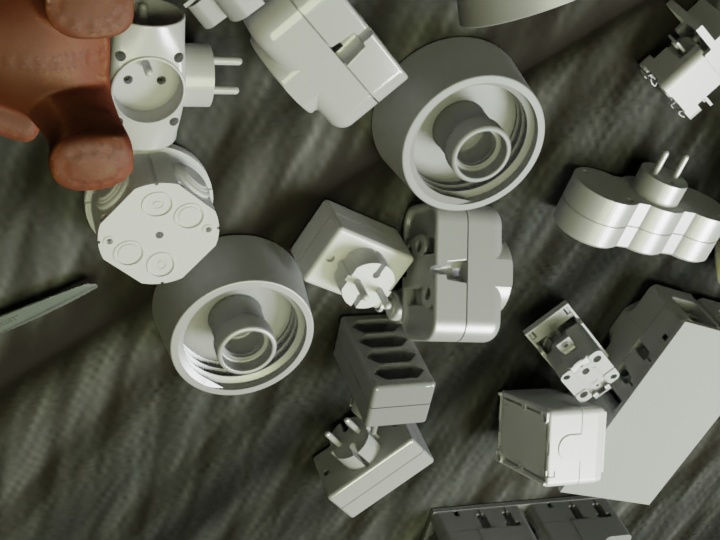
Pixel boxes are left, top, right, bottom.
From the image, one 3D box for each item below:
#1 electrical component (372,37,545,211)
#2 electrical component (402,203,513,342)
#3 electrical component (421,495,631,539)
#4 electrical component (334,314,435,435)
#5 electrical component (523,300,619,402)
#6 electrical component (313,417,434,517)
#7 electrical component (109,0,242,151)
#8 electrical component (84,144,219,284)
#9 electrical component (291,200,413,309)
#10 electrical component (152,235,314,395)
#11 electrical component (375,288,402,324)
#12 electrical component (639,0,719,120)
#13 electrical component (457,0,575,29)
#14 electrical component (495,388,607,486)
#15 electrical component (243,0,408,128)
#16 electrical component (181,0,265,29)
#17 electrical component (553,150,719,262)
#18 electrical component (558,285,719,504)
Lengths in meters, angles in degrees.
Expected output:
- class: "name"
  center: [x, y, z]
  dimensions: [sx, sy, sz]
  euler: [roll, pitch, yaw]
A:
- class: "electrical component"
  center: [0.068, -0.089, 0.700]
  dimensions: [0.108, 0.060, 0.108]
  euler: [-11, 128, -14]
- class: "electrical component"
  center: [0.067, 0.002, 0.750]
  dimensions: [0.059, 0.054, 0.095]
  euler: [3, 86, -23]
- class: "electrical component"
  center: [0.149, 0.274, 1.004]
  dimensions: [0.186, 0.060, 0.105]
  euler: [0, 125, -21]
- class: "electrical component"
  center: [0.013, 0.087, 0.796]
  dimensions: [0.047, 0.083, 0.075]
  euler: [-2, 126, -20]
- class: "electrical component"
  center: [0.170, 0.067, 0.855]
  dimensions: [0.042, 0.063, 0.081]
  euler: [-37, 130, 10]
- class: "electrical component"
  center: [0.001, 0.142, 0.855]
  dimensions: [0.083, 0.047, 0.075]
  euler: [-36, 130, 7]
- class: "electrical component"
  center: [-0.108, -0.113, 0.624]
  dimensions: [0.079, 0.044, 0.077]
  euler: [-3, 126, -20]
- class: "electrical component"
  center: [-0.129, -0.035, 0.670]
  dimensions: [0.080, 0.051, 0.080]
  euler: [-11, 128, -14]
- class: "electrical component"
  center: [0.000, 0.000, 0.730]
  dimensions: [0.066, 0.076, 0.047]
  euler: [22, 115, -33]
- class: "electrical component"
  center: [-0.084, 0.037, 0.736]
  dimensions: [0.108, 0.060, 0.108]
  euler: [-11, 128, -14]
- class: "electrical component"
  center: [0.048, 0.028, 0.793]
  dimensions: [0.078, 0.040, 0.040]
  euler: [7, 122, -25]
- class: "electrical component"
  center: [0.231, -0.142, 0.737]
  dimensions: [0.064, 0.042, 0.081]
  euler: [-43, 128, 15]
- class: "electrical component"
  center: [0.102, -0.177, 0.627]
  dimensions: [0.099, 0.099, 0.064]
  euler: [-21, 124, -5]
- class: "electrical component"
  center: [0.155, 0.134, 0.884]
  dimensions: [0.061, 0.096, 0.061]
  euler: [0, 96, -22]
- class: "electrical component"
  center: [-0.025, -0.133, 0.635]
  dimensions: [0.059, 0.053, 0.095]
  euler: [-38, 129, 9]
- class: "electrical component"
  center: [-0.072, -0.177, 0.582]
  dimensions: [0.078, 0.058, 0.057]
  euler: [-35, 133, 7]
- class: "electrical component"
  center: [0.215, -0.054, 0.789]
  dimensions: [0.138, 0.052, 0.073]
  euler: [7, 122, -26]
- class: "electrical component"
  center: [0.245, 0.107, 0.916]
  dimensions: [0.105, 0.060, 0.186]
  euler: [14, 119, -29]
